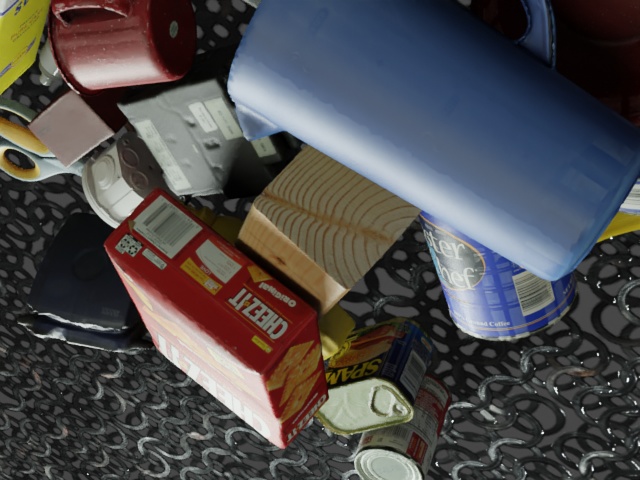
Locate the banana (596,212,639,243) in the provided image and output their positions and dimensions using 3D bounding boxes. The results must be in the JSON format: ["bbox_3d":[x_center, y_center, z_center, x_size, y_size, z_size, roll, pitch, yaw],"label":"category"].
[{"bbox_3d":[0.227,-0.016,0.745,0.197,0.069,0.037,-3,133,-6],"label":"banana"}]

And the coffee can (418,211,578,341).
[{"bbox_3d":[0.129,-0.010,0.798,0.103,0.102,0.140,-2,129,28],"label":"coffee can"}]

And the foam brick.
[{"bbox_3d":[-0.201,-0.108,0.910,0.078,0.051,0.053,-26,113,41],"label":"foam brick"}]

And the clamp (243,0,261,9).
[{"bbox_3d":[0.005,-0.202,0.731,0.210,0.036,0.165,15,134,14],"label":"clamp"}]

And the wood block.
[{"bbox_3d":[-0.006,0.002,0.820,0.091,0.090,0.206,42,162,1],"label":"wood block"}]

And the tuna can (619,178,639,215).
[{"bbox_3d":[0.221,-0.055,0.723,0.086,0.086,0.034,3,132,24],"label":"tuna can"}]

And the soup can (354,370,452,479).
[{"bbox_3d":[0.078,0.177,0.996,0.068,0.102,0.068,13,134,14],"label":"soup can"}]

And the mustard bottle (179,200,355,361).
[{"bbox_3d":[-0.062,0.035,0.965,0.191,0.058,0.096,45,147,-15],"label":"mustard bottle"}]

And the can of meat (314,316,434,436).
[{"bbox_3d":[0.049,0.123,0.974,0.102,0.083,0.057,-21,118,39],"label":"can of meat"}]

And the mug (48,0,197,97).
[{"bbox_3d":[-0.150,-0.161,0.800,0.082,0.093,0.117,-2,167,22],"label":"mug"}]

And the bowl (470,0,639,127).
[{"bbox_3d":[0.181,-0.150,0.678,0.162,0.055,0.162,14,134,15],"label":"bowl"}]

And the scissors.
[{"bbox_3d":[-0.227,-0.059,0.994,0.201,0.016,0.096,35,137,-6],"label":"scissors"}]

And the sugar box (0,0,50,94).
[{"bbox_3d":[-0.243,-0.187,0.828,0.048,0.093,0.176,32,137,-5],"label":"sugar box"}]

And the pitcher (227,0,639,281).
[{"bbox_3d":[0.079,-0.090,0.658,0.243,0.144,0.149,33,150,6],"label":"pitcher"}]

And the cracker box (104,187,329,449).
[{"bbox_3d":[-0.078,0.072,0.863,0.164,0.072,0.214,37,161,18],"label":"cracker box"}]
